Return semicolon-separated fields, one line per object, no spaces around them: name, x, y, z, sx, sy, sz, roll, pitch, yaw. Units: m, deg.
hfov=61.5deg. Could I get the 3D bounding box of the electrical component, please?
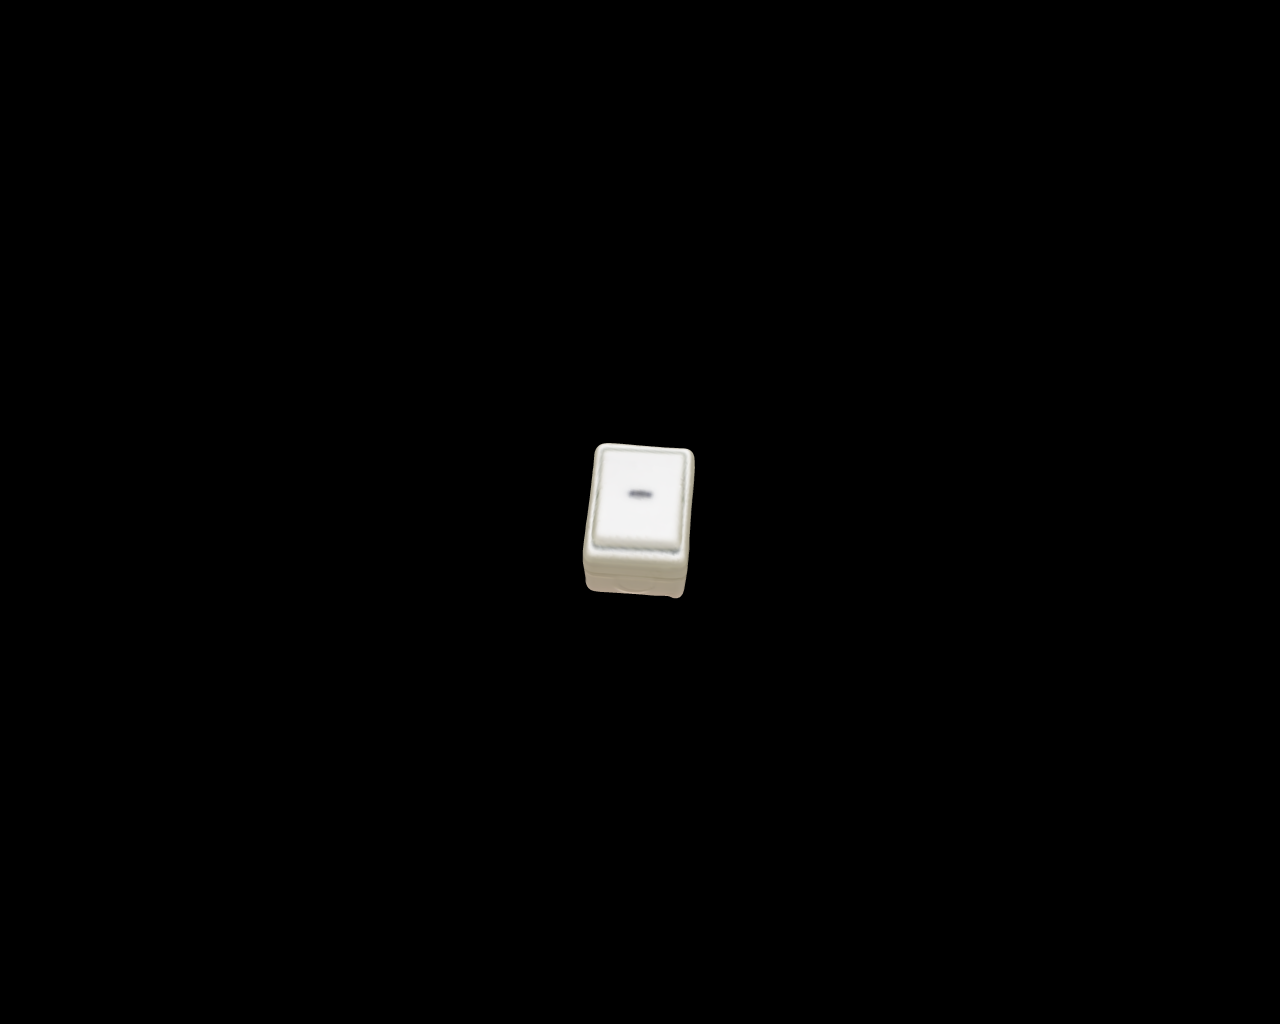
electrical component;0.001;-0.003;0.650;0.062;0.096;0.061;4;-28;2
